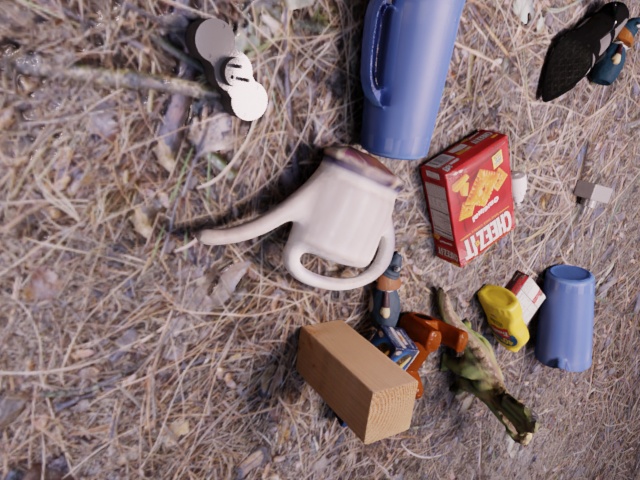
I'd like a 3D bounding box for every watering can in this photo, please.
[{"bbox_3d":[0.002,-0.039,0.778,0.345,0.105,0.224,19,95,-38],"label":"watering can"}]

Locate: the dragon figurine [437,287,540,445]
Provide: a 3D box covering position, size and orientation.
[{"bbox_3d":[0.361,0.288,1.065,0.123,0.246,0.402,-37,127,-11],"label":"dragon figurine"}]
